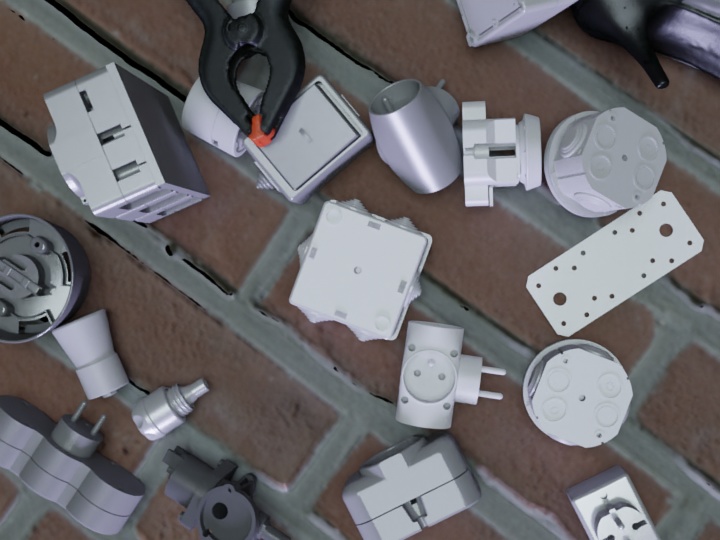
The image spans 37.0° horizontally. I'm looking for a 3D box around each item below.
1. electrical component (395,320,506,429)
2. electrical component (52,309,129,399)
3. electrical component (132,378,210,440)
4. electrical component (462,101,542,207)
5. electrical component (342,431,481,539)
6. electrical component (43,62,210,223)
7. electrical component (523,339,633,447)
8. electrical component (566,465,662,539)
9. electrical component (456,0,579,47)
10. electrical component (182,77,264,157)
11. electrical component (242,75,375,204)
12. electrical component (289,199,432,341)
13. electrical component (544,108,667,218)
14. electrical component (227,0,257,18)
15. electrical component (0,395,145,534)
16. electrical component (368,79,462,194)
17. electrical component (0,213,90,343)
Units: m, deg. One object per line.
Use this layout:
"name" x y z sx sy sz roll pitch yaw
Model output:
"electrical component" 0.071 0.082 0.824 0.079 0.044 0.077 8 91 4
"electrical component" -0.210 0.069 0.848 0.044 0.044 0.065 -22 94 4
"electrical component" -0.147 0.106 0.847 0.061 0.035 0.035 -32 88 2
"electrical component" 0.107 -0.088 0.813 0.057 0.058 0.078 -2 91 7
"electrical component" 0.037 0.165 0.823 0.095 0.054 0.059 -27 89 4
"electrical component" -0.170 -0.086 0.787 0.062 0.150 0.089 -23 89 4
"electrical component" 0.165 0.094 0.814 0.080 0.051 0.080 0 91 4
"electrical component" 0.193 0.190 0.800 0.047 0.077 0.065 -27 88 4
"electrical component" 0.113 -0.210 0.800 0.061 0.096 0.061 -18 90 -23
"electrical component" -0.105 -0.122 0.831 0.047 0.055 0.055 25 93 7
"electrical component" -0.044 -0.095 0.822 0.096 0.061 0.061 -40 88 4
"electrical component" 0.000 0.000 0.826 0.100 0.048 0.099 20 92 4
"electrical component" 0.182 -0.080 0.799 0.080 0.051 0.080 1 88 -22
"electrical component" -0.082 -0.210 0.832 0.045 0.045 0.055 -7 91 4
"electrical component" -0.227 0.138 0.844 0.138 0.052 0.073 34 93 3
"electrical component" 0.050 -0.112 0.816 0.079 0.044 0.077 -56 131 -32
"electrical component" -0.262 0.006 0.839 0.099 0.064 0.099 0 91 4
